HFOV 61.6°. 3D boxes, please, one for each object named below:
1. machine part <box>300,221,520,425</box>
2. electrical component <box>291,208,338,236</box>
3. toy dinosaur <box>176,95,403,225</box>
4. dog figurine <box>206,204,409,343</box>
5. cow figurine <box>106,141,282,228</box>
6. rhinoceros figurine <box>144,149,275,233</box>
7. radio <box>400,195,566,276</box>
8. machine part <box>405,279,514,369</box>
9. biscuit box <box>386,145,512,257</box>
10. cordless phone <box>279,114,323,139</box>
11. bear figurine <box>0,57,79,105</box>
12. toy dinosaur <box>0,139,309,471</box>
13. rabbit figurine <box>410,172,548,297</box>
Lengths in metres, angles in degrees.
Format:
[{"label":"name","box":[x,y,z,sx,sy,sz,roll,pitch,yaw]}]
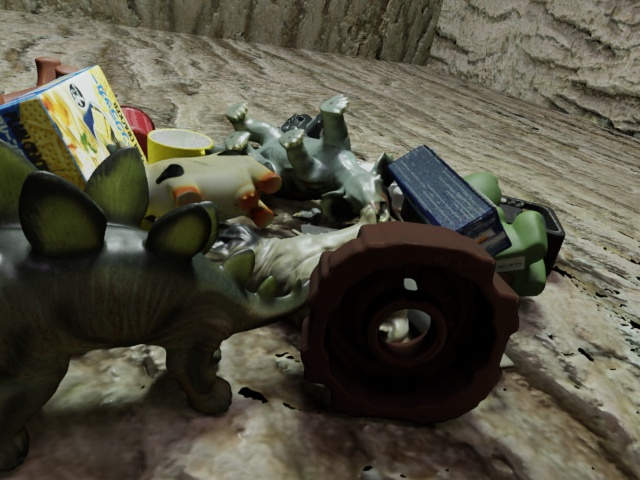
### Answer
[{"label":"machine part","box":[0.068,0.068,0.437,0.179,0.179,0.056,8,23,-7]},{"label":"electrical component","box":[-0.001,-0.003,0.696,0.078,0.045,0.102,8,25,-4]},{"label":"toy dinosaur","box":[-0.037,-0.109,0.814,0.405,0.192,0.131,15,56,40]},{"label":"dog figurine","box":[-0.022,0.050,0.538,0.191,0.121,0.172,-9,26,-9]},{"label":"cow figurine","box":[-0.156,-0.058,0.586,0.195,0.085,0.127,-14,40,-31]},{"label":"rhinoceros figurine","box":[-0.151,-0.064,0.688,0.190,0.112,0.073,-7,27,-19]},{"label":"radio","box":[0.241,-0.028,0.820,0.230,0.073,0.131,17,26,10]},{"label":"machine part","box":[0.123,0.059,0.582,0.079,0.079,0.243,-1,27,-25]},{"label":"biscuit box","box":[0.145,-0.046,0.635,0.063,0.059,0.203,-32,31,7]},{"label":"cordless phone","box":[-0.077,-0.209,1.088,0.184,0.088,0.147,3,25,9]},{"label":"bear figurine","box":[-0.512,-0.238,0.884,0.120,0.131,0.196,30,24,37]},{"label":"toy dinosaur","box":[-0.188,0.037,0.353,0.471,0.198,0.105,-3,26,-33]},{"label":"rabbit figurine","box":[0.201,-0.009,0.698,0.159,0.121,0.170,-17,47,18]}]
